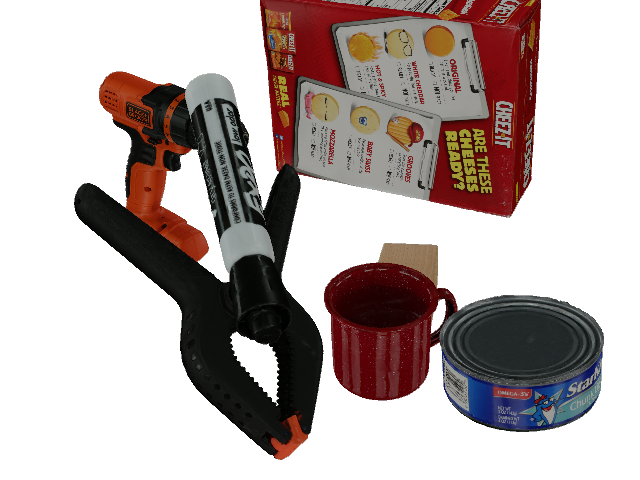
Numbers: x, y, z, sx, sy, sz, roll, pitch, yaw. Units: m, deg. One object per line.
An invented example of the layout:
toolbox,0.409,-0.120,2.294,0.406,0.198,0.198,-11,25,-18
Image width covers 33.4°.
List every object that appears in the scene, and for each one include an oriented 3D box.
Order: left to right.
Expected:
power drill,-0.152,-0.069,1.107,0.185,0.188,0.057,25,35,30
clamp,-0.064,0.039,0.684,0.164,0.210,0.036,-2,-30,-28
marker,-0.030,-0.014,0.374,0.020,0.121,0.020,-10,-41,-9
mug,0.061,0.074,0.889,0.117,0.081,0.093,-17,37,-20
cracker box,0.064,-0.122,0.865,0.214,0.164,0.072,12,38,23
wood block,0.129,0.082,1.640,0.091,0.090,0.206,3,22,9
tuna can,0.108,0.065,0.573,0.086,0.034,0.086,-5,27,2
